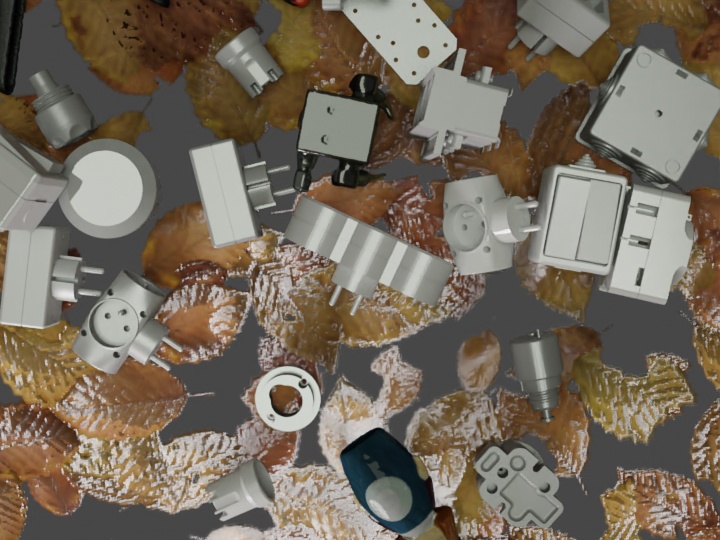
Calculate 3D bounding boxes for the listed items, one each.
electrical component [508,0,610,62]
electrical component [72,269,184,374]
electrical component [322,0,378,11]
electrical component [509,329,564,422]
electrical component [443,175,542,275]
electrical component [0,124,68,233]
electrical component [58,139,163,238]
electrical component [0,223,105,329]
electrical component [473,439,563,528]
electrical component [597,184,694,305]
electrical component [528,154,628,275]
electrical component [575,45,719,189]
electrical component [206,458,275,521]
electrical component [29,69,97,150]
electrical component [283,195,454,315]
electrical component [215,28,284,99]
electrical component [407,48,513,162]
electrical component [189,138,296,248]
[{"bbox_3d":[0.153,-0.201,0.874,0.066,0.047,0.076,30,130,-18],"label":"electrical component"},{"bbox_3d":[-0.185,0.053,0.894,0.079,0.044,0.077,34,92,-1],"label":"electrical component"},{"bbox_3d":[-0.002,-0.244,0.874,0.055,0.048,0.066,2,93,8],"label":"electrical component"},{"bbox_3d":[0.149,0.087,0.893,0.040,0.040,0.078,-11,92,1],"label":"electrical component"},{"bbox_3d":[0.112,-0.039,0.875,0.079,0.044,0.077,-8,93,38],"label":"electrical component"},{"bbox_3d":[-0.285,-0.081,0.834,0.096,0.062,0.061,37,95,4],"label":"electrical component"},{"bbox_3d":[-0.204,-0.066,0.885,0.080,0.051,0.080,0,93,1],"label":"electrical component"},{"bbox_3d":[-0.250,0.006,0.891,0.076,0.047,0.083,7,93,0],"label":"electrical component"},{"bbox_3d":[0.128,0.173,0.889,0.078,0.057,0.058,41,92,-1],"label":"electrical component"},{"bbox_3d":[0.237,-0.020,0.882,0.056,0.050,0.089,13,92,0],"label":"electrical component"},{"bbox_3d":[0.178,-0.047,0.876,0.062,0.061,0.096,10,93,0],"label":"electrical component"},{"bbox_3d":[0.238,-0.126,0.879,0.100,0.048,0.099,29,92,-1],"label":"electrical component"},{"bbox_3d":[-0.100,0.185,0.902,0.046,0.040,0.040,-26,92,8],"label":"electrical component"},{"bbox_3d":[-0.249,-0.134,0.885,0.043,0.043,0.062,-30,98,2],"label":"electrical component"},{"bbox_3d":[0.000,0.000,0.885,0.138,0.052,0.073,25,93,0],"label":"electrical component"},{"bbox_3d":[-0.090,-0.170,0.886,0.040,0.040,0.046,-38,98,2],"label":"electrical component"},{"bbox_3d":[0.076,-0.123,0.844,0.063,0.121,0.078,14,93,-2],"label":"electrical component"},{"bbox_3d":[-0.091,-0.067,0.886,0.076,0.047,0.083,-14,92,1],"label":"electrical component"}]
